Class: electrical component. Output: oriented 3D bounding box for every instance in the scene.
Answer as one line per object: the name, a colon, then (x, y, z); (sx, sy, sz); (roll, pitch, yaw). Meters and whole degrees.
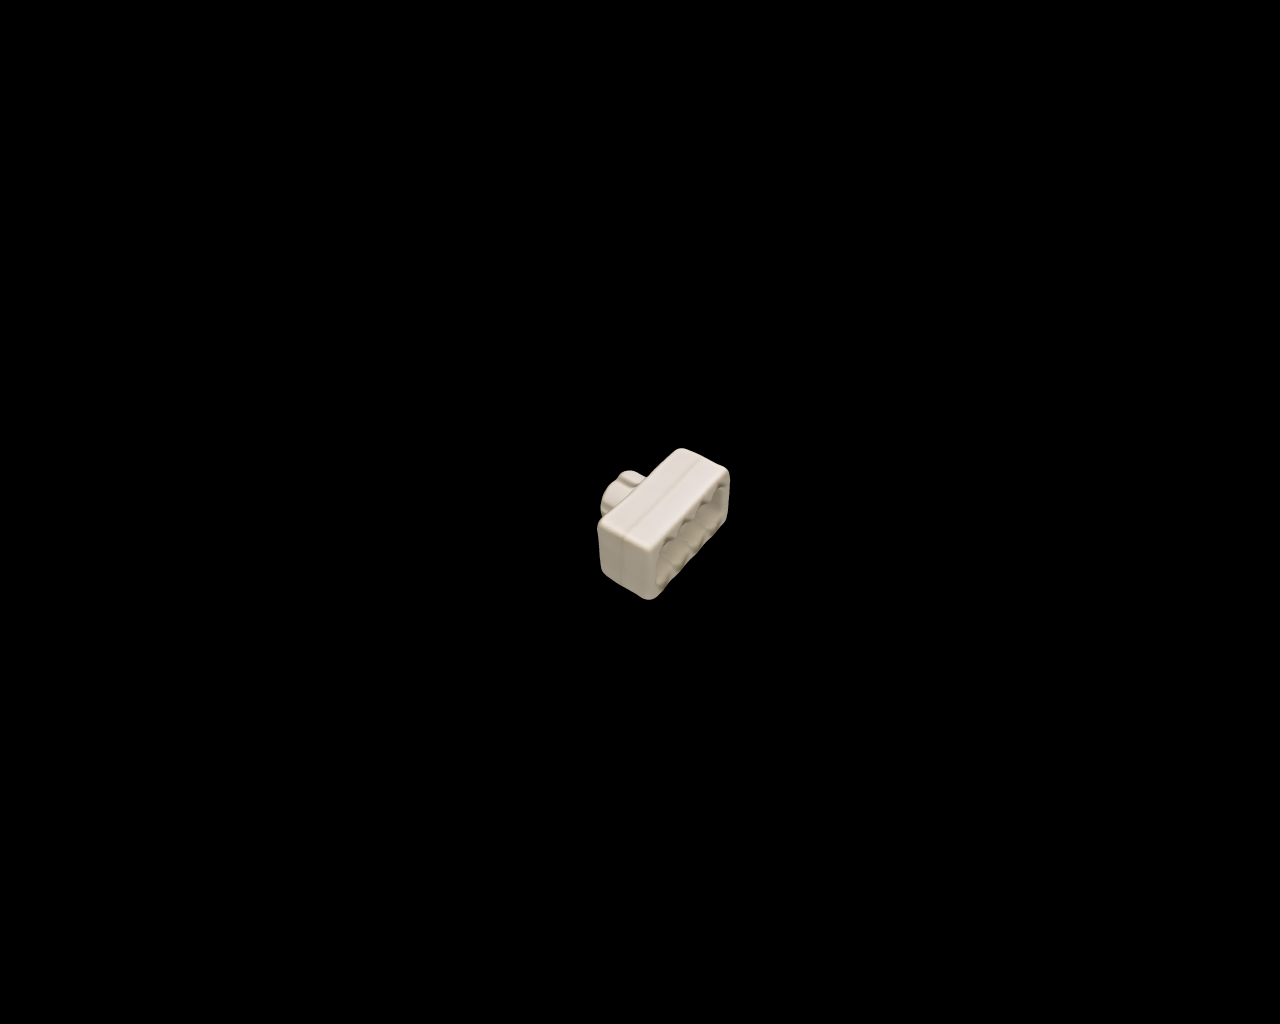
electrical component: (0.001, -0.003, 0.650); (0.076, 0.047, 0.083); (30, 54, 24)
